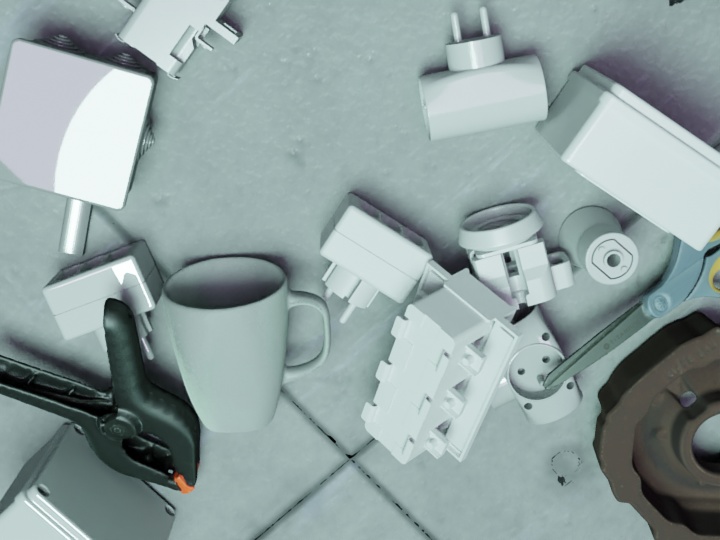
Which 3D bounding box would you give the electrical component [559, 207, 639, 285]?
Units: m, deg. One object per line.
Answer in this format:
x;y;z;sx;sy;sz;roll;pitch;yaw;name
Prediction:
0.161;-0.014;0.717;0.044;0.065;0.044;0;105;-1;electrical component

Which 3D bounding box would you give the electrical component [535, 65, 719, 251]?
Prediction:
0.175;-0.073;0.680;0.109;0.108;0.056;32;104;-9;electrical component

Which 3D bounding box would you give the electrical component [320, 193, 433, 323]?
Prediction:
0.000;0.000;0.726;0.066;0.047;0.076;32;102;-9;electrical component

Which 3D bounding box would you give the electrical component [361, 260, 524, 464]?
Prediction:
0.049;0.067;0.708;0.079;0.063;0.121;40;134;26;electrical component

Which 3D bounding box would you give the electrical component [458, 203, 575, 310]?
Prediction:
0.098;-0.009;0.722;0.078;0.058;0.057;-16;108;3;electrical component

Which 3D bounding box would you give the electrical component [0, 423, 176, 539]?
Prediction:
-0.190;0.175;0.737;0.056;0.108;0.108;-42;102;12;electrical component

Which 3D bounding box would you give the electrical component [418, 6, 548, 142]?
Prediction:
0.076;-0.129;0.696;0.077;0.043;0.079;-11;104;1;electrical component

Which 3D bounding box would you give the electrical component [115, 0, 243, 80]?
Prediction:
-0.117;-0.160;0.683;0.081;0.042;0.063;35;102;-10;electrical component

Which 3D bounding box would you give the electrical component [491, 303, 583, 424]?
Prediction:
0.104;0.072;0.750;0.079;0.044;0.077;-27;104;6;electrical component

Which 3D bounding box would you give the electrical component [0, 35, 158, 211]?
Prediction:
-0.180;-0.094;0.684;0.100;0.048;0.099;15;104;-7;electrical component

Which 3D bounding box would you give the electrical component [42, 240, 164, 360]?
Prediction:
-0.165;0.030;0.729;0.066;0.047;0.076;-20;105;4;electrical component
